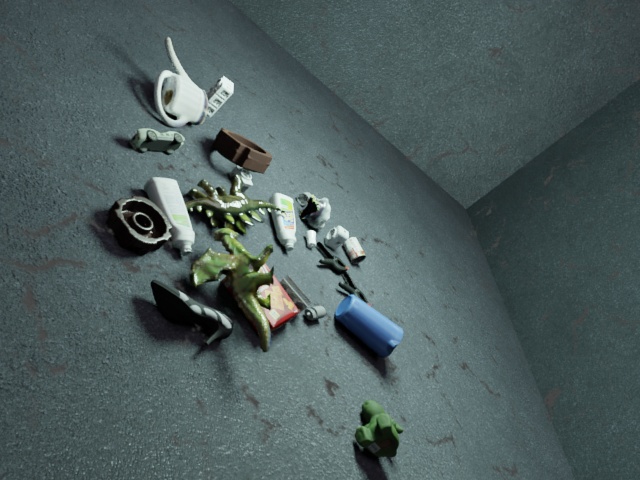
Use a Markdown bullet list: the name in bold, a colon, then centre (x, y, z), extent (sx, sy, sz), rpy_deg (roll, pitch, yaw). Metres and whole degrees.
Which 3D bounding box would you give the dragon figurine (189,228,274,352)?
- **dragon figurine**: centre (-0.249, 0.118, 1.465), extent (0.242, 0.119, 0.421), rpy_deg (8, 46, -12)

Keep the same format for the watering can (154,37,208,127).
- **watering can**: centre (-0.524, -0.577, 1.953), extent (0.222, 0.103, 0.353), rpy_deg (22, 63, -51)

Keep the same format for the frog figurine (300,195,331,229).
- **frog figurine**: centre (0.007, -0.111, 2.200), extent (0.158, 0.122, 0.139), rpy_deg (29, 64, -50)
